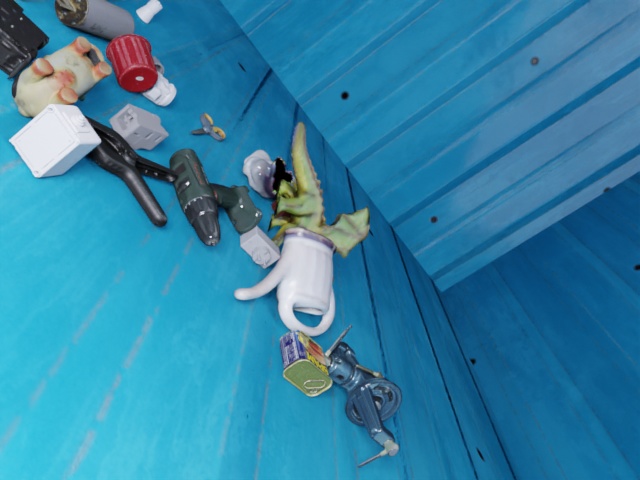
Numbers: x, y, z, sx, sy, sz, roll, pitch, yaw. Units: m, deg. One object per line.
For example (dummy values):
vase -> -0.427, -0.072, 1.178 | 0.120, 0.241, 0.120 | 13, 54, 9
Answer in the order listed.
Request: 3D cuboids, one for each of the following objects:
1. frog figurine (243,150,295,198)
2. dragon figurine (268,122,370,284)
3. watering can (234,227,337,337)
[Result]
frog figurine -> -0.164, -0.187, 1.419 | 0.160, 0.122, 0.136 | 22, 2, 34
dragon figurine -> 0.004, -0.063, 1.254 | 0.242, 0.410, 0.122 | 15, 2, -6
watering can -> -0.051, 0.075, 1.074 | 0.343, 0.103, 0.228 | 37, 51, -53
